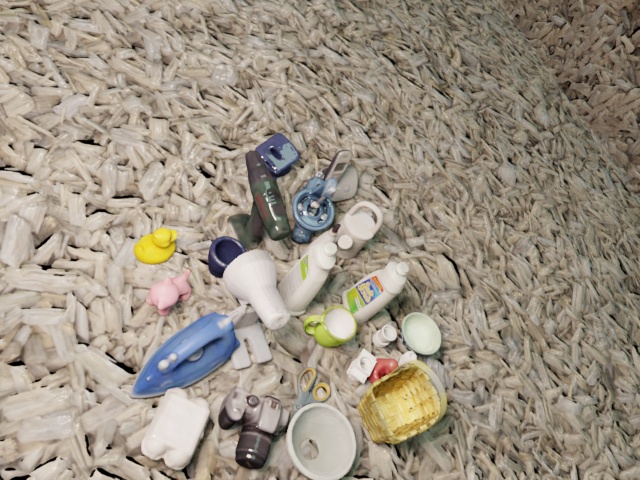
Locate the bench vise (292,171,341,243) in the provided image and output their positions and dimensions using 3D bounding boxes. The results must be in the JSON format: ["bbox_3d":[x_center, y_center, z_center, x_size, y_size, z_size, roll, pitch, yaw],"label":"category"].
[{"bbox_3d":[-0.015,-0.123,1.554,0.122,0.219,0.207,7,56,-26],"label":"bench vise"}]

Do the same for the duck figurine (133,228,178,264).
[{"bbox_3d":[-0.381,0.006,1.343,0.105,0.086,0.077,-22,72,-38],"label":"duck figurine"}]

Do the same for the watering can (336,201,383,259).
[{"bbox_3d":[0.103,-0.030,1.576,0.101,0.193,0.173,25,50,-13],"label":"watering can"}]

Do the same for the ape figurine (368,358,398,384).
[{"bbox_3d":[0.163,0.327,1.438,0.078,0.092,0.076,0,59,-30],"label":"ape figurine"}]

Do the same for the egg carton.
[{"bbox_3d":[-0.287,0.380,1.155,0.107,0.069,0.150,28,49,-11],"label":"egg carton"}]

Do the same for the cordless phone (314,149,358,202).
[{"bbox_3d":[0.068,-0.196,1.676,0.148,0.184,0.094,-14,67,-36],"label":"cordless phone"}]

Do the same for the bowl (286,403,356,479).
[{"bbox_3d":[-0.008,0.452,1.264,0.168,0.074,0.167,15,53,-21],"label":"bowl"}]

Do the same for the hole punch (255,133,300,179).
[{"bbox_3d":[-0.128,-0.239,1.654,0.108,0.091,0.101,49,49,8],"label":"hole punch"}]

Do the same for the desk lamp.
[{"bbox_3d":[-0.146,0.155,1.293,0.118,0.213,0.203,-11,65,-35],"label":"desk lamp"}]

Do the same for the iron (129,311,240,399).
[{"bbox_3d":[-0.278,0.237,1.209,0.118,0.141,0.259,49,49,8],"label":"iron"}]

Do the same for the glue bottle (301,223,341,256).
[{"bbox_3d":[0.014,0.005,1.515,0.078,0.173,0.037,-20,70,-38],"label":"glue bottle"}]

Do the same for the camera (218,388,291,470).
[{"bbox_3d":[-0.142,0.398,1.206,0.143,0.100,0.137,26,50,-13],"label":"camera"}]

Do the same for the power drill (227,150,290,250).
[{"bbox_3d":[-0.161,-0.081,1.449,0.076,0.208,0.229,-16,68,-37],"label":"power drill"}]

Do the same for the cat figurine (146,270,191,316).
[{"bbox_3d":[-0.334,0.112,1.277,0.067,0.117,0.128,43,48,2],"label":"cat figurine"}]

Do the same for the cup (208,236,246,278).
[{"bbox_3d":[-0.227,0.061,1.389,0.092,0.094,0.117,-21,71,-38],"label":"cup"}]
